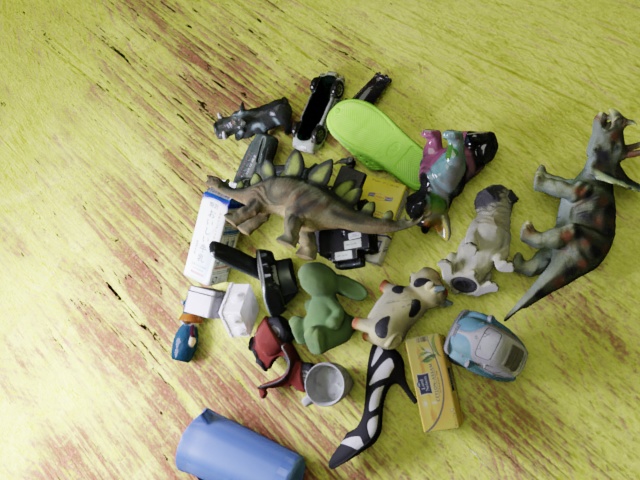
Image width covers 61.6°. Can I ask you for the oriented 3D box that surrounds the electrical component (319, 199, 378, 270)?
[{"bbox_3d":[0.057,-0.007,1.104,0.115,0.058,0.134,-8,74,26],"label":"electrical component"}]

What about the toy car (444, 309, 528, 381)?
[{"bbox_3d":[0.313,0.201,0.965,0.161,0.103,0.109,32,84,-12],"label":"toy car"}]

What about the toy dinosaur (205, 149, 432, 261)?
[{"bbox_3d":[-0.025,-0.068,1.071,0.472,0.105,0.198,20,81,18],"label":"toy dinosaur"}]

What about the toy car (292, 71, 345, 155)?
[{"bbox_3d":[-0.003,-0.295,1.240,0.074,0.056,0.201,19,84,28],"label":"toy car"}]

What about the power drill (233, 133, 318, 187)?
[{"bbox_3d":[-0.105,-0.119,1.228,0.208,0.086,0.232,17,92,29],"label":"power drill"}]

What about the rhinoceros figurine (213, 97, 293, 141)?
[{"bbox_3d":[-0.154,-0.275,1.258,0.190,0.112,0.073,-14,76,8],"label":"rhinoceros figurine"}]

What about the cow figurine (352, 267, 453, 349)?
[{"bbox_3d":[0.170,0.130,1.050,0.127,0.085,0.195,22,62,44],"label":"cow figurine"}]

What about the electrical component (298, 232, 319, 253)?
[{"bbox_3d":[-0.002,-0.004,1.190,0.094,0.021,0.063,14,82,22],"label":"electrical component"}]

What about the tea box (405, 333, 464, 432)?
[{"bbox_3d":[0.217,0.266,1.012,0.068,0.098,0.169,-13,76,16],"label":"tea box"}]

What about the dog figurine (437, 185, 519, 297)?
[{"bbox_3d":[0.314,0.000,1.056,0.121,0.172,0.190,33,49,-9],"label":"dog figurine"}]

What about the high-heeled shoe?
[{"bbox_3d":[0.077,0.322,1.060,0.249,0.086,0.145,-41,65,2],"label":"high-heeled shoe"}]

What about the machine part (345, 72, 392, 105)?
[{"bbox_3d":[0.104,-0.320,1.217,0.139,0.039,0.084,-47,62,6],"label":"machine part"}]

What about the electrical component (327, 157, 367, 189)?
[{"bbox_3d":[0.058,-0.131,1.185,0.078,0.045,0.102,28,89,24],"label":"electrical component"}]

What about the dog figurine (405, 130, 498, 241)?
[{"bbox_3d":[0.261,-0.112,1.079,0.109,0.191,0.219,27,117,57],"label":"dog figurine"}]

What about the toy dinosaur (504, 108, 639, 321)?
[{"bbox_3d":[0.473,-0.026,0.984,0.192,0.131,0.404,13,89,22],"label":"toy dinosaur"}]

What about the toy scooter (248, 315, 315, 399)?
[{"bbox_3d":[-0.095,0.258,1.138,0.135,0.075,0.184,-37,73,10],"label":"toy scooter"}]

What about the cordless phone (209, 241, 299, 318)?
[{"bbox_3d":[-0.145,0.069,1.120,0.088,0.184,0.147,-48,34,24],"label":"cordless phone"}]

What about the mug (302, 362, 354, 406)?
[{"bbox_3d":[0.019,0.293,1.070,0.109,0.107,0.081,-47,67,8],"label":"mug"}]

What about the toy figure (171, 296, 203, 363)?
[{"bbox_3d":[-0.303,0.200,1.232,0.064,0.057,0.154,7,76,14],"label":"toy figure"}]

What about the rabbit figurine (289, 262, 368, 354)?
[{"bbox_3d":[0.017,0.123,1.082,0.159,0.121,0.170,-14,103,-16],"label":"rabbit figurine"}]
